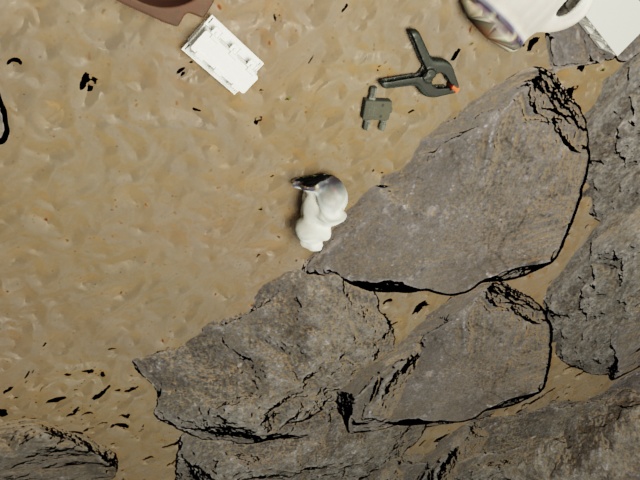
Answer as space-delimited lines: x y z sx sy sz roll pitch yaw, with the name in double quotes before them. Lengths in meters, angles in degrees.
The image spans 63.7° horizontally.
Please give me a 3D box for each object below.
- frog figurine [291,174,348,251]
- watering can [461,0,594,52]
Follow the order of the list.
"frog figurine" 0.003 -0.055 1.087 0.124 0.157 0.138 -25 23 -34
"watering can" 0.342 -0.485 0.913 0.344 0.222 0.106 33 20 -24
